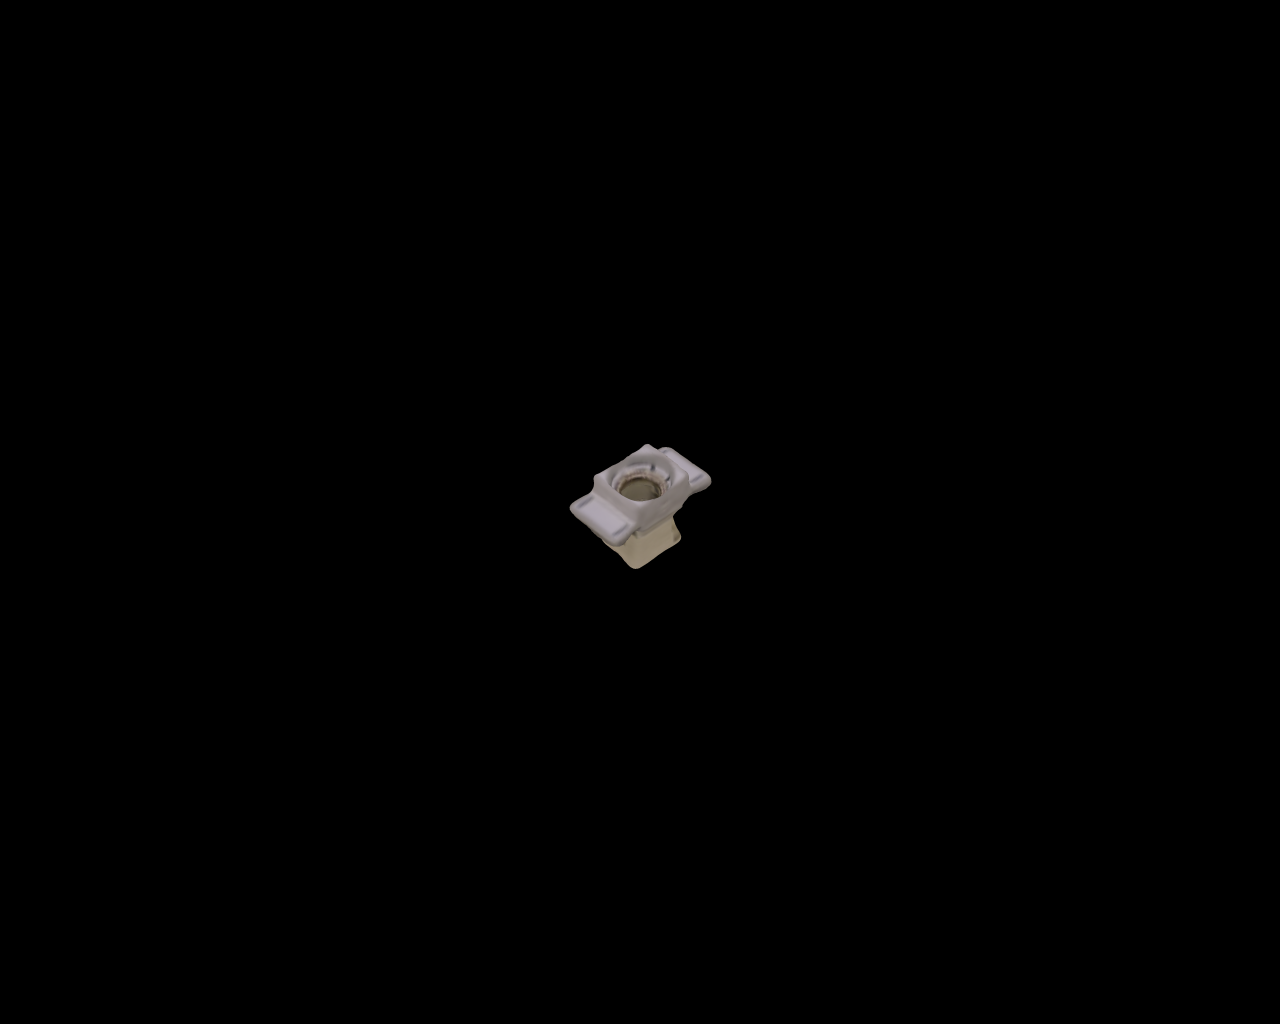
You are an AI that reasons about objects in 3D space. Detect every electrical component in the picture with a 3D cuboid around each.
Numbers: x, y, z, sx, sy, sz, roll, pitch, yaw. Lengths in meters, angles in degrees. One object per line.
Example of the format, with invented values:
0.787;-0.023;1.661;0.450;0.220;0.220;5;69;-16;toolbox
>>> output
0.001;-0.003;0.650;0.081;0.063;0.042;-32;54;-27;electrical component
